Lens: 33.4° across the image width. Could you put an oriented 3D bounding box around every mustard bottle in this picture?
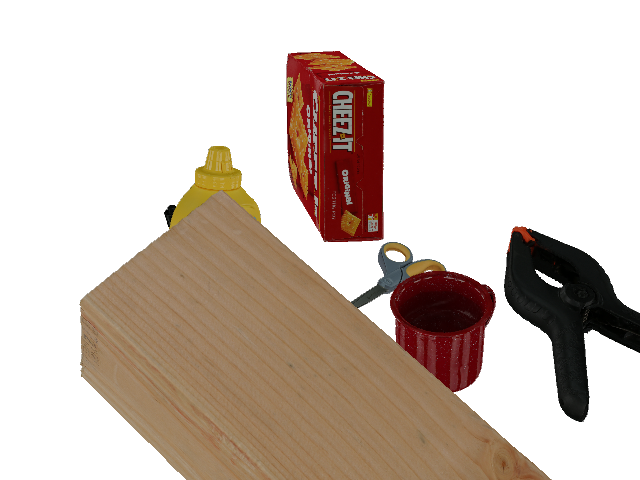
[{"bbox_3d":[-0.094,0.011,0.951,0.058,0.192,0.096,19,23,37],"label":"mustard bottle"}]

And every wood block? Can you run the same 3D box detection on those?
[{"bbox_3d":[-0.008,0.087,0.493,0.090,0.206,0.090,-41,-16,-29],"label":"wood block"}]

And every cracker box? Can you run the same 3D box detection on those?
[{"bbox_3d":[0.012,-0.107,1.144,0.072,0.164,0.214,-4,18,-9],"label":"cracker box"}]

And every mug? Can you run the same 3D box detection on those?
[{"bbox_3d":[0.121,0.083,1.003,0.117,0.081,0.093,-30,44,-31],"label":"mug"}]

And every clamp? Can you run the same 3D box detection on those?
[{"bbox_3d":[0.195,0.052,0.764,0.120,0.039,0.171,-3,45,-20],"label":"clamp"}]

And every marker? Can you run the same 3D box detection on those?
[{"bbox_3d":[-0.156,0.014,1.202,0.020,0.121,0.020,-6,30,4],"label":"marker"}]

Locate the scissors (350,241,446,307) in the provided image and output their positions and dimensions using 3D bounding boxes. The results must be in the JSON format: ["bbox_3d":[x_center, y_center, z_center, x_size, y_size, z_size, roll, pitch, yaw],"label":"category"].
[{"bbox_3d":[0.071,0.041,1.280,0.201,0.016,0.096,-10,41,-42],"label":"scissors"}]
